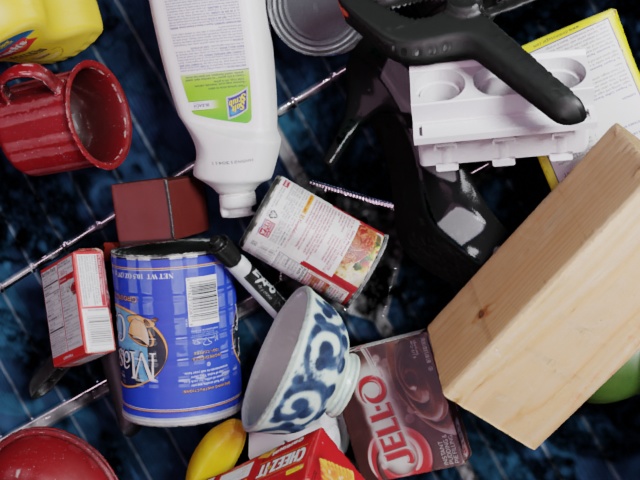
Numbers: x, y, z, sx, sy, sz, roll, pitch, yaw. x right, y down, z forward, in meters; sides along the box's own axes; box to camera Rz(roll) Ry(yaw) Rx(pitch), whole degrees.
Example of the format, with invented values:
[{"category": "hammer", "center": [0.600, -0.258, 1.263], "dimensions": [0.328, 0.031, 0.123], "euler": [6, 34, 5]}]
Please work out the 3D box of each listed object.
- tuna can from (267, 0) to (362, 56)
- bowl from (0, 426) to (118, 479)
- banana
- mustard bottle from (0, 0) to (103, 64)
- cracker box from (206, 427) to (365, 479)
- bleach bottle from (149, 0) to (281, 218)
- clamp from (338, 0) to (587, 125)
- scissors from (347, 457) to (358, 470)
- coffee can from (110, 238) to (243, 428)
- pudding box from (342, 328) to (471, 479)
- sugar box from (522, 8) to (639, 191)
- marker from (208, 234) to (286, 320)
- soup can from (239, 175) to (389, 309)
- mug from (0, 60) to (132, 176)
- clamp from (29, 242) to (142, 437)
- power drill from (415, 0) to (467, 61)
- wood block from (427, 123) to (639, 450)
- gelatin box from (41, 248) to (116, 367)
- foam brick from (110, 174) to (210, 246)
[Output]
[{"category": "tuna can", "center": [0.003, -0.190, 0.853], "dimensions": [0.086, 0.033, 0.086], "euler": [3, 99, 17]}, {"category": "bowl", "center": [-0.262, 0.259, 0.991], "dimensions": [0.162, 0.055, 0.162], "euler": [2, 98, 17]}, {"category": "banana", "center": [-0.086, 0.228, 0.921], "dimensions": [0.070, 0.037, 0.198], "euler": [5, 120, 17]}, {"category": "mustard bottle", "center": [-0.259, -0.173, 0.853], "dimensions": [0.096, 0.191, 0.058], "euler": [-12, 94, 18]}, {"category": "cracker box", "center": [-0.006, 0.272, 0.860], "dimensions": [0.164, 0.072, 0.213], "euler": [-29, 109, 26]}, {"category": "bleach bottle", "center": [-0.088, -0.143, 0.873], "dimensions": [0.103, 0.068, 0.251], "euler": [-3, 99, 15]}, {"category": "clamp", "center": [0.113, -0.165, 0.744], "dimensions": [0.210, 0.036, 0.164], "euler": [18, 64, 29]}, {"category": "scissors", "center": [0.084, 0.260, 0.903], "dimensions": [0.202, 0.016, 0.096], "euler": [23, 109, 19]}, {"category": "coffee can", "center": [-0.119, 0.074, 0.893], "dimensions": [0.103, 0.102, 0.140], "euler": [-1, 98, 17]}, {"category": "pudding box", "center": [0.065, 0.136, 0.875], "dimensions": [0.090, 0.039, 0.113], "euler": [-17, 87, 19]}, {"category": "sugar box", "center": [0.210, -0.074, 0.800], "dimensions": [0.093, 0.048, 0.176], "euler": [-22, 95, 19]}, {"category": "marker", "center": [-0.053, 0.035, 0.872], "dimensions": [0.020, 0.020, 0.121], "euler": [-23, 132, 19]}, {"category": "soup can", "center": [-0.006, 0.001, 0.854], "dimensions": [0.102, 0.068, 0.068], "euler": [29, 106, -3]}, {"category": "mug", "center": [-0.224, -0.105, 0.898], "dimensions": [0.082, 0.117, 0.093], "euler": [-8, 58, 23]}, {"category": "clamp", "center": [-0.206, 0.083, 0.956], "dimensions": [0.120, 0.039, 0.171], "euler": [6, 92, 17]}, {"category": "power drill", "center": [0.140, -0.242, 0.790], "dimensions": [0.188, 0.057, 0.184], "euler": [-26, 91, 19]}, {"category": "wood block", "center": [0.178, 0.034, 0.746], "dimensions": [0.090, 0.091, 0.206], "euler": [32, 113, -19]}, {"category": "gelatin box", "center": [-0.205, 0.058, 0.905], "dimensions": [0.073, 0.030, 0.089], "euler": [-24, 72, 52]}, {"category": "foam brick", "center": [-0.133, -0.027, 0.896], "dimensions": [0.053, 0.078, 0.051], "euler": [-6, 95, 16]}]
